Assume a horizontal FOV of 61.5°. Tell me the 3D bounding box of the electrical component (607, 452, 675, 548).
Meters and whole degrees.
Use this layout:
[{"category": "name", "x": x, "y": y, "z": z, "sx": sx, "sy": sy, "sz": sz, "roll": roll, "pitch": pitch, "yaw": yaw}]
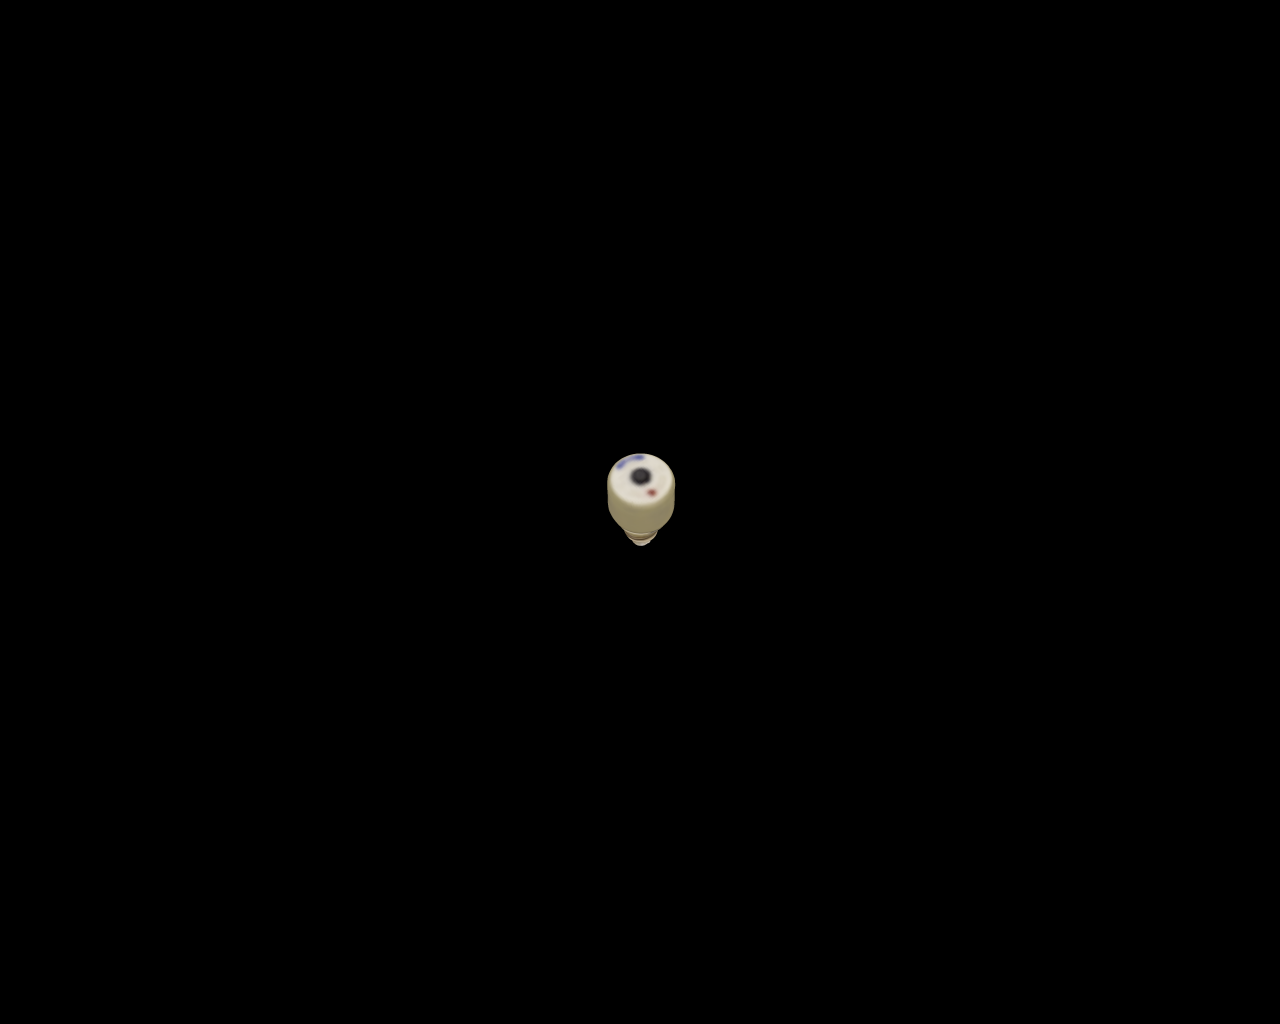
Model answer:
[{"category": "electrical component", "x": 0.001, "y": -0.003, "z": 0.650, "sx": 0.040, "sy": 0.040, "sz": 0.078, "roll": 0, "pitch": -32, "yaw": 0}]
